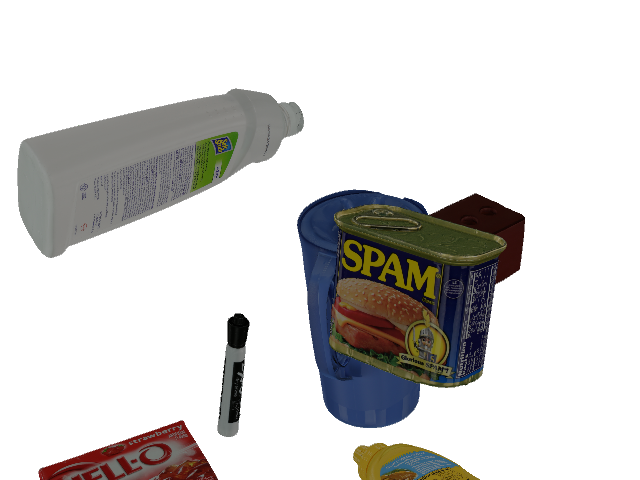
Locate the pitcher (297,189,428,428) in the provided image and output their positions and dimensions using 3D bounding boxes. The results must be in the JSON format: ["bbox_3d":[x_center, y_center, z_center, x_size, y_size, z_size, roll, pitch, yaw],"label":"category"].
[{"bbox_3d":[0.044,0.082,1.126,0.149,0.243,0.145,-13,31,-14],"label":"pitcher"}]

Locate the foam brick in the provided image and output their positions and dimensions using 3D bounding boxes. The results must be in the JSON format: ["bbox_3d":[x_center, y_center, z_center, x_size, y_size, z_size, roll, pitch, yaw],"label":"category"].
[{"bbox_3d":[0.114,0.006,0.832,0.078,0.051,0.053,-25,38,-35],"label":"foam brick"}]

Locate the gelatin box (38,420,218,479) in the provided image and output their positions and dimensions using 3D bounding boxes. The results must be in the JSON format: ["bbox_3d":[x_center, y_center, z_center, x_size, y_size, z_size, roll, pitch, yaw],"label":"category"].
[{"bbox_3d":[-0.104,0.142,0.593,0.089,0.030,0.073,-16,28,-20],"label":"gelatin box"}]

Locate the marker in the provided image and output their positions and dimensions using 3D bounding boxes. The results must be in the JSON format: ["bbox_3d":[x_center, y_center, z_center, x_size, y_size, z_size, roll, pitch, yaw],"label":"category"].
[{"bbox_3d":[-0.076,0.118,0.932,0.020,0.121,0.020,6,26,-3],"label":"marker"}]

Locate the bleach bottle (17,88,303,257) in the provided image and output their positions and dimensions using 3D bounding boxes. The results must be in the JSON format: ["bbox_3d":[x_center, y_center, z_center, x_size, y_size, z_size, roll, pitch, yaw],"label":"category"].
[{"bbox_3d":[-0.126,-0.069,0.907,0.250,0.068,0.103,-20,-33,-30],"label":"bleach bottle"}]

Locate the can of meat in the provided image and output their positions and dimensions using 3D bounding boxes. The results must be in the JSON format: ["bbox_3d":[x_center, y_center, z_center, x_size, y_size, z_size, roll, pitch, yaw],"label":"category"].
[{"bbox_3d":[0.054,0.032,0.634,0.102,0.084,0.057,19,22,37],"label":"can of meat"}]

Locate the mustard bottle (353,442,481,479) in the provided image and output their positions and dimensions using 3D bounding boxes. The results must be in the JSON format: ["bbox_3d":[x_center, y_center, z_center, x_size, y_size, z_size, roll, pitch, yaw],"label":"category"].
[{"bbox_3d":[0.097,0.232,0.971,0.096,0.058,0.192,-14,24,-36],"label":"mustard bottle"}]
